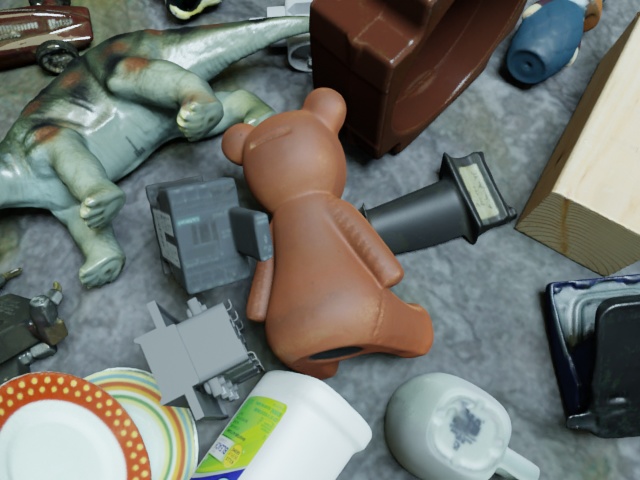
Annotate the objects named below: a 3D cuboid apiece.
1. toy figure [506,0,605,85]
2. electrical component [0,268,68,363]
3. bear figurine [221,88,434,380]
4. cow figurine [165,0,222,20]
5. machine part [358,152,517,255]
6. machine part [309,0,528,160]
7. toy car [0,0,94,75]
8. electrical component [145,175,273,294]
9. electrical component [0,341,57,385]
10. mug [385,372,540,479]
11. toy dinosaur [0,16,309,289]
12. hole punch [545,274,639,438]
[{"bbox_3d":[0.235,-0.216,0.519,0.058,0.064,0.154,20,63,46],"label":"toy figure"},{"bbox_3d":[-0.251,0.058,0.424,0.102,0.078,0.045,13,113,29],"label":"electrical component"},{"bbox_3d":[-0.002,-0.003,0.412,0.120,0.131,0.196,-21,63,17],"label":"bear figurine"},{"bbox_3d":[-0.096,-0.295,0.539,0.167,0.068,0.098,-33,81,-6],"label":"cow figurine"},{"bbox_3d":[0.096,-0.025,0.470,0.139,0.039,0.084,-23,82,-9],"label":"machine part"},{"bbox_3d":[0.085,-0.180,0.432,0.087,0.201,0.201,41,77,14],"label":"machine part"},{"bbox_3d":[-0.324,-0.192,0.516,0.202,0.053,0.089,-14,70,-3],"label":"toy car"},{"bbox_3d":[-0.078,-0.004,0.367,0.048,0.119,0.074,-15,109,-26],"label":"electrical component"},{"bbox_3d":[-0.253,0.115,0.424,0.094,0.021,0.063,-21,57,-7],"label":"electrical component"},{"bbox_3d":[0.101,0.142,0.379,0.110,0.107,0.081,34,77,12],"label":"mug"},{"bbox_3d":[-0.177,-0.107,0.459,0.192,0.131,0.405,42,70,15],"label":"toy dinosaur"},{"bbox_3d":[0.245,0.084,0.419,0.142,0.092,0.115,-5,102,-5],"label":"hole punch"}]
